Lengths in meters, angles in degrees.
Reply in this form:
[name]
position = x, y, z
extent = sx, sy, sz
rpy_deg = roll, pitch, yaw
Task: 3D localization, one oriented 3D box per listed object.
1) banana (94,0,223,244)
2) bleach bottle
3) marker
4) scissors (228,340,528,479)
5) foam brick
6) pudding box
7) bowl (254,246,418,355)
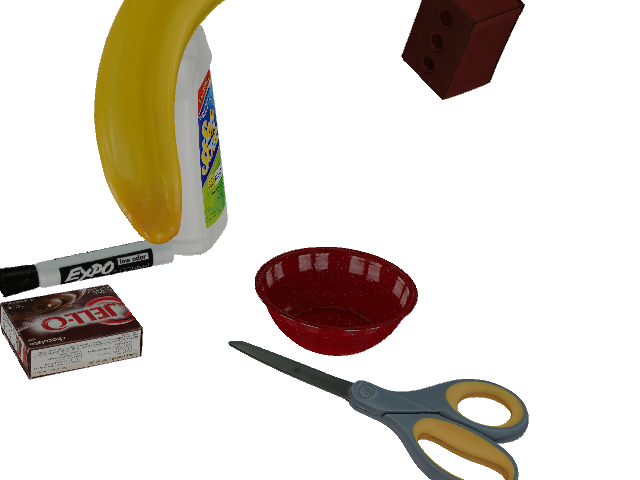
[banana]
position = -0.071, -0.088, 0.513
extent = 0.069, 0.197, 0.037
rpy_deg = 14, -32, 8
[bleach bottle]
position = -0.141, -0.118, 1.092
extent = 0.068, 0.251, 0.102
rpy_deg = 5, 27, 13
[marker]
position = -0.157, 0.017, 0.710
extent = 0.120, 0.020, 0.020
rpy_deg = -12, 5, -26
[scissors]
position = 0.046, 0.094, 0.682
extent = 0.202, 0.016, 0.096
rpy_deg = 32, 45, 26
[foam brick]
position = 0.102, -0.151, 0.777
extent = 0.051, 0.053, 0.078
rpy_deg = -25, -28, -30
[pudding box]
position = -0.236, 0.085, 1.012
extent = 0.113, 0.039, 0.090
rpy_deg = -12, 30, -29
[bowl]
position = 0.014, 0.067, 1.063
extent = 0.162, 0.055, 0.162
rpy_deg = 4, 28, -2
